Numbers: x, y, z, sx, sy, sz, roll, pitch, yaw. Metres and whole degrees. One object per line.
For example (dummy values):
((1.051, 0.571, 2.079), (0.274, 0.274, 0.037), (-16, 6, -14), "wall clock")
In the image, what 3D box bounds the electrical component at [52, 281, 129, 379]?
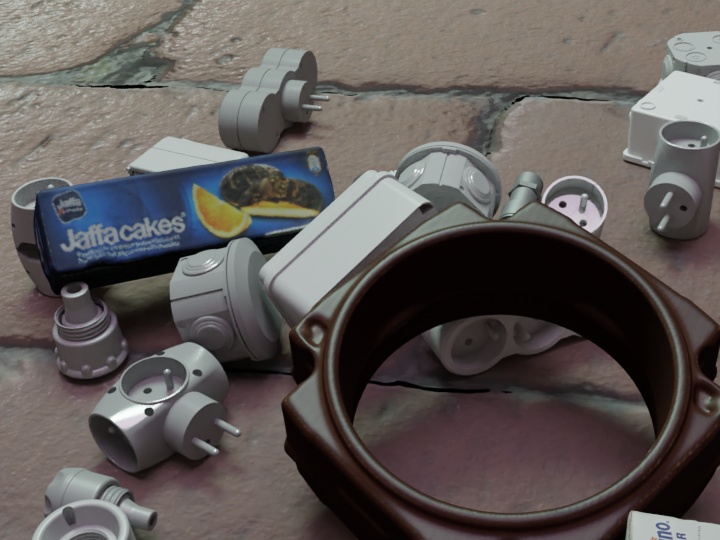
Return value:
((-0.181, 0.037, 0.707), (0.048, 0.062, 0.048), (-3, 36, 2), "electrical component")

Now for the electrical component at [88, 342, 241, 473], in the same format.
((-0.107, 0.088, 0.643), (0.079, 0.044, 0.077), (22, 44, 31), "electrical component")

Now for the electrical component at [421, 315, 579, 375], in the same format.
((0.101, 0.015, 0.712), (0.138, 0.052, 0.073), (-16, 37, -15), "electrical component")

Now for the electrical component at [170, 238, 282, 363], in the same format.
((-0.085, 0.022, 0.701), (0.051, 0.080, 0.080), (-13, 34, 12), "electrical component")

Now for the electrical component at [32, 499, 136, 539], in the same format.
((-0.140, 0.152, 0.556), (0.055, 0.047, 0.055), (-3, 36, 2), "electrical component")

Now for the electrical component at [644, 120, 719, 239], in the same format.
((0.228, -0.056, 0.774), (0.043, 0.077, 0.079), (16, 40, 25), "electrical component")

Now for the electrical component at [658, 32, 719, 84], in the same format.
((0.305, -0.172, 0.947), (0.080, 0.051, 0.080), (-3, 36, 2), "electrical component")

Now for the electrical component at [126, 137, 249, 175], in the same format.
((-0.121, -0.060, 0.834), (0.096, 0.061, 0.061), (15, 40, 25), "electrical component")

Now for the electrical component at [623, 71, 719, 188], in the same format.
((0.275, -0.118, 0.878), (0.100, 0.048, 0.100), (22, 44, 32), "electrical component")

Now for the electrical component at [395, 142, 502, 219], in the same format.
((0.061, -0.049, 0.783), (0.080, 0.080, 0.051), (5, 43, 13), "electrical component")

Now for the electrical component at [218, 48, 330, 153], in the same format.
((-0.064, -0.152, 0.962), (0.074, 0.052, 0.138), (9, 38, 18), "electrical component")

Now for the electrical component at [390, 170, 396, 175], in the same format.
((0.036, -0.067, 0.848), (0.061, 0.035, 0.035), (-6, 36, 2), "electrical component")

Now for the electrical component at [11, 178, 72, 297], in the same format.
((-0.205, -0.021, 0.777), (0.079, 0.077, 0.043), (9, 38, 18), "electrical component")

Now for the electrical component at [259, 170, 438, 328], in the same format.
((0.000, 0.000, 0.698), (0.113, 0.078, 0.057), (-43, 48, -12), "electrical component")

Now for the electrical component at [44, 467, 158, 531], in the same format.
((-0.142, 0.132, 0.596), (0.061, 0.035, 0.035), (11, 39, 17), "electrical component")

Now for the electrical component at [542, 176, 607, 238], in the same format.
((0.148, -0.030, 0.753), (0.043, 0.081, 0.043), (-2, 72, 7), "electrical component")
